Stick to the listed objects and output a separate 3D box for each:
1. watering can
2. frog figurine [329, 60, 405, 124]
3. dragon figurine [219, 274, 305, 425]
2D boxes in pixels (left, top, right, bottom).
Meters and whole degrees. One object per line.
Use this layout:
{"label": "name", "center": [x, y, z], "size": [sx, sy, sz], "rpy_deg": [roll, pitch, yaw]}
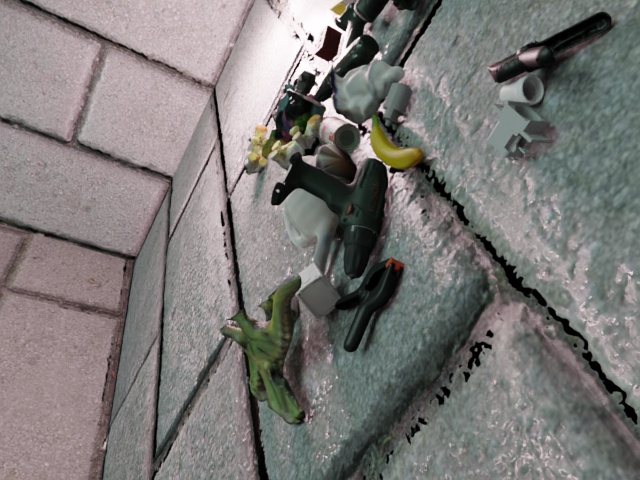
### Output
{"label": "watering can", "center": [0.003, -0.054, 1.082], "size": [0.220, 0.104, 0.355], "rpy_deg": [-47, 46, 37]}
{"label": "frog figurine", "center": [0.110, -0.320, 1.089], "size": [0.158, 0.120, 0.141], "rpy_deg": [-14, 41, 23]}
{"label": "dragon figurine", "center": [-0.077, 0.226, 0.984], "size": [0.245, 0.123, 0.404], "rpy_deg": [65, 151, 10]}
